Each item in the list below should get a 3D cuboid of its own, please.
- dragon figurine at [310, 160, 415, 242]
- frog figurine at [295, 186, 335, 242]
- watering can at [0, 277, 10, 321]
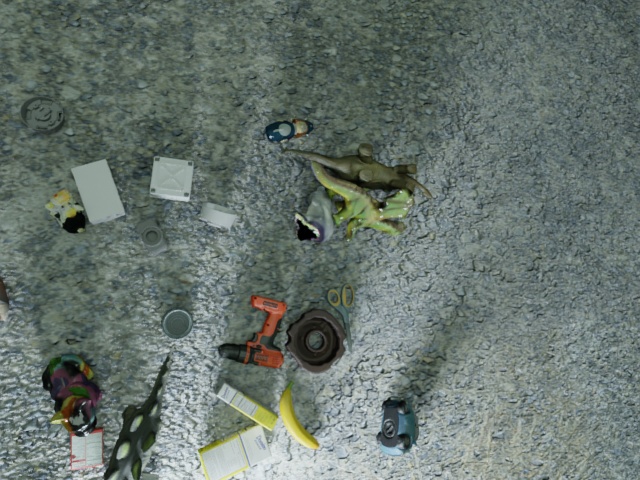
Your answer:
[{"bbox_3d":[0.145,-0.113,1.466,0.242,0.125,0.402,-12,-33,15],"label":"dragon figurine"},{"bbox_3d":[0.005,-0.076,1.516,0.123,0.134,0.162,12,49,38],"label":"frog figurine"},{"bbox_3d":[-0.858,0.190,1.222,0.225,0.349,0.103,-18,-4,-19],"label":"watering can"}]
